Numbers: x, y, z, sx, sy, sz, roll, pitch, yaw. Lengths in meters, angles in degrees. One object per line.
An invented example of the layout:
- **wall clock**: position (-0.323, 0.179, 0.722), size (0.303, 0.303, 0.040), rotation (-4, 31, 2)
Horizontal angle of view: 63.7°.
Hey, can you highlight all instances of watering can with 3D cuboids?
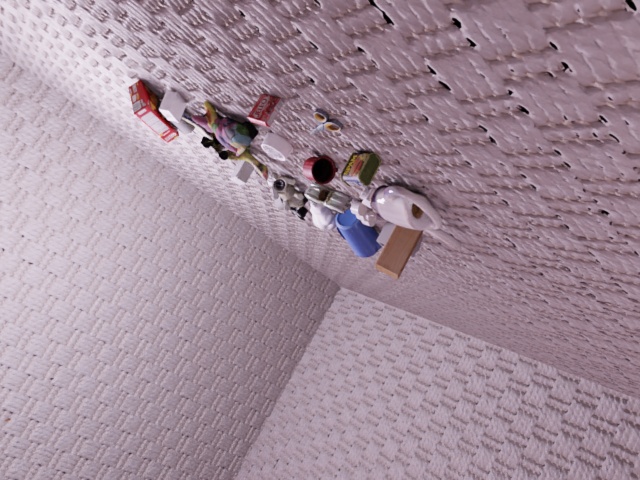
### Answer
- **watering can**: position (0.293, -0.074, 1.611), size (0.226, 0.105, 0.342), rotation (21, 166, 47)

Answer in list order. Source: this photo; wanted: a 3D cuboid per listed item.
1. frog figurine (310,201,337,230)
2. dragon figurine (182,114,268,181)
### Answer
- **frog figurine**: position (0.007, -0.112, 2.217), size (0.139, 0.122, 0.158), rotation (46, -168, 35)
- **dragon figurine**: position (-0.369, -0.375, 2.088), size (0.413, 0.122, 0.241), rotation (37, 179, 13)
